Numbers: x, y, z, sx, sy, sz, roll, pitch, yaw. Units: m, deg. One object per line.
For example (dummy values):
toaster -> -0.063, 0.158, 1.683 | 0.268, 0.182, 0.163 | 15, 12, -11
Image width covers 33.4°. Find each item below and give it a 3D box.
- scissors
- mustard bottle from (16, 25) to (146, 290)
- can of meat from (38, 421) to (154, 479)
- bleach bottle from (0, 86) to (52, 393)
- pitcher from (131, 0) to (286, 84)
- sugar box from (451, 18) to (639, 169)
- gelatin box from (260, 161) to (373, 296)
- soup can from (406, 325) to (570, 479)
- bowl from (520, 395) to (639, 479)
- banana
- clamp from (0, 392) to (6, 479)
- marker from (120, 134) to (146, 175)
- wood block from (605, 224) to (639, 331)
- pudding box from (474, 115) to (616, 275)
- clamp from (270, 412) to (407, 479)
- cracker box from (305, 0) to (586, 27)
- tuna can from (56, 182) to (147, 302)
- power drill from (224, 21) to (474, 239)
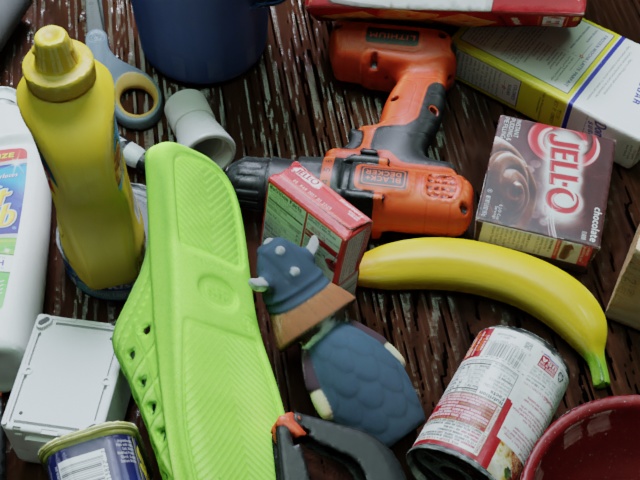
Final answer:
scissors -> -0.169, -0.158, 0.894 | 0.096, 0.016, 0.201 | 6, 55, 2
mustard bottle -> -0.150, -0.058, 0.669 | 0.058, 0.192, 0.096 | -11, 55, -9
can of meat -> -0.118, 0.165, 0.609 | 0.057, 0.102, 0.084 | -16, 58, -10
bleach bottle -> -0.244, -0.012, 0.760 | 0.102, 0.068, 0.251 | -3, 52, -5
pitcher -> -0.086, -0.232, 0.807 | 0.145, 0.243, 0.149 | -11, 55, -9
sugar box -> 0.199, -0.135, 0.863 | 0.176, 0.048, 0.093 | 33, 63, 18
gelatin box -> -0.005, 0.001, 0.734 | 0.073, 0.089, 0.030 | 39, 52, 24
soup can -> 0.107, 0.112, 0.669 | 0.068, 0.068, 0.102 | 26, 58, 17
bowl -> 0.193, 0.175, 0.632 | 0.162, 0.055, 0.162 | 0, 54, -1
banana -> 0.118, 0.034, 0.745 | 0.198, 0.037, 0.069 | 22, 56, 14
clamp -> -0.247, 0.181, 0.635 | 0.164, 0.036, 0.209 | 33, 56, 10
marker -> -0.164, -0.078, 0.819 | 0.121, 0.020, 0.020 | 31, 59, 6
wood block -> 0.311, 0.035, 0.714 | 0.206, 0.090, 0.090 | 22, 57, 14
pudding box -> 0.167, -0.036, 0.794 | 0.090, 0.039, 0.113 | 13, 55, 9
clamp -> 0.040, 0.167, 0.631 | 0.120, 0.039, 0.171 | -27, 78, -28
cracker box -> 0.101, -0.253, 0.831 | 0.214, 0.072, 0.164 | 3, 93, 9
tuna can -> -0.144, 0.001, 0.767 | 0.086, 0.034, 0.086 | 0, 54, -1
power drill -> 0.030, -0.085, 0.817 | 0.184, 0.057, 0.187 | 8, 55, 5
